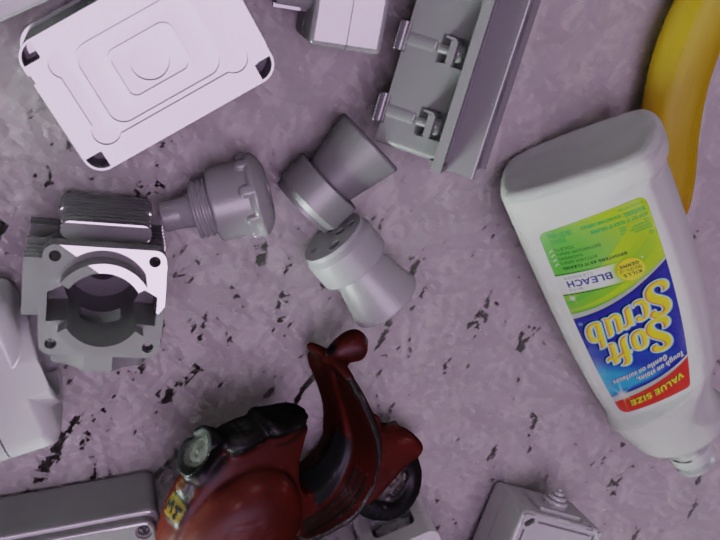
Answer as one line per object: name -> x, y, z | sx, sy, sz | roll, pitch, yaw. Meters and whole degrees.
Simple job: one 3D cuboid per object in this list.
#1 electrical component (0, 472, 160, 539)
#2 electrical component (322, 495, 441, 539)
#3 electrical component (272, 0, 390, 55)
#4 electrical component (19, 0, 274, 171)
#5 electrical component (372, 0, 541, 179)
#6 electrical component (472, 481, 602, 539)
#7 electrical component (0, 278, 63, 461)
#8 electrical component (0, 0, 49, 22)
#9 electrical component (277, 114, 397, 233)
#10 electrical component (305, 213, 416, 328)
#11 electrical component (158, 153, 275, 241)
electrical component -> -0.172, 0.190, 0.661 | 0.109, 0.056, 0.108 | -9, 112, -10
electrical component -> -0.011, 0.221, 0.708 | 0.150, 0.061, 0.089 | -22, 114, -4
electrical component -> -0.025, -0.155, 0.568 | 0.077, 0.047, 0.065 | 5, 109, -15
electrical component -> -0.110, -0.113, 0.558 | 0.113, 0.057, 0.078 | -30, 114, -1
electrical component -> 0.055, -0.120, 0.588 | 0.063, 0.079, 0.121 | 20, 107, 11
electrical component -> 0.114, 0.188, 0.729 | 0.062, 0.061, 0.096 | 18, 97, -18
electrical component -> -0.205, 0.056, 0.603 | 0.059, 0.053, 0.095 | -18, 114, -6
electrical component -> -0.170, -0.184, 0.517 | 0.109, 0.056, 0.108 | -25, 114, -3
electrical component -> -0.013, -0.054, 0.611 | 0.055, 0.045, 0.045 | -43, 114, 6
electrical component -> 0.000, 0.000, 0.635 | 0.045, 0.045, 0.055 | -39, 114, 3
electrical component -> -0.081, -0.037, 0.603 | 0.062, 0.048, 0.048 | -14, 113, -1
